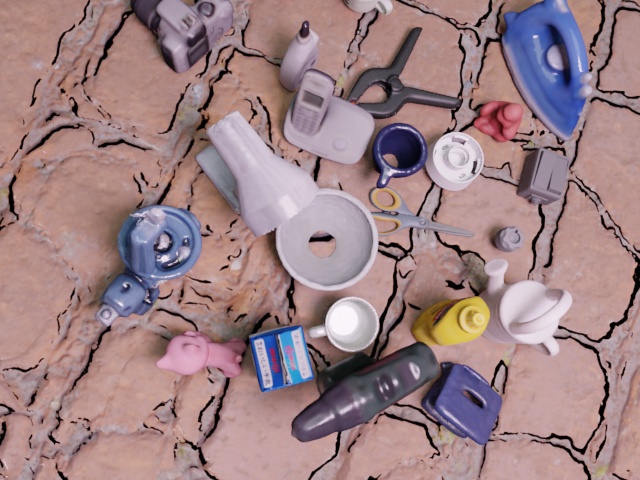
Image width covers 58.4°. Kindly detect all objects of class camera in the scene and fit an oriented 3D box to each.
[{"bbox_3d":[-0.237,-0.382,0.958,0.137,0.100,0.143,42,78,1],"label":"camera"}]

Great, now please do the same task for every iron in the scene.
[{"bbox_3d":[0.426,-0.316,1.015,0.119,0.141,0.258,-19,84,-10],"label":"iron"}]

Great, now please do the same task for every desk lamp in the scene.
[{"bbox_3d":[-0.105,-0.099,0.874,0.118,0.213,0.203,-38,87,-11],"label":"desk lamp"}]

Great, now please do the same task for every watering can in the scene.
[{"bbox_3d":[0.319,0.110,0.906,0.173,0.194,0.101,32,79,-1],"label":"watering can"}]

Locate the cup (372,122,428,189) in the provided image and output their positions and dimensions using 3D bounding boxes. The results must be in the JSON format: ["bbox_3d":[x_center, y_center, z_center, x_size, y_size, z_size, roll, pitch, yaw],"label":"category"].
[{"bbox_3d":[0.120,-0.129,0.968,0.091,0.095,0.118,29,79,-2],"label":"cup"}]

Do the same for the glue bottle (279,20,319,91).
[{"bbox_3d":[-0.030,-0.310,0.937,0.037,0.173,0.078,39,78,0],"label":"glue bottle"}]

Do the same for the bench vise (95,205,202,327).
[{"bbox_3d":[-0.245,0.035,0.831,0.121,0.219,0.207,17,79,-4],"label":"bench vise"}]

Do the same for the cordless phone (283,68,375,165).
[{"bbox_3d":[0.021,-0.201,0.921,0.147,0.185,0.094,18,79,-4],"label":"cordless phone"}]

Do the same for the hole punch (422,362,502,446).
[{"bbox_3d":[0.234,0.260,0.924,0.108,0.091,0.101,38,78,0],"label":"hole punch"}]

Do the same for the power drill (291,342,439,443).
[{"bbox_3d":[0.056,0.221,0.847,0.230,0.208,0.075,-25,85,-10],"label":"power drill"}]

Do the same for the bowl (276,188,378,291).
[{"bbox_3d":[0.009,0.003,0.943,0.167,0.074,0.167,1,81,-7],"label":"bowl"}]

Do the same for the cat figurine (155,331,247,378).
[{"bbox_3d":[-0.178,0.174,0.870,0.128,0.117,0.067,8,80,-6],"label":"cat figurine"}]

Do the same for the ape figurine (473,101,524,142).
[{"bbox_3d":[0.326,-0.216,1.011,0.076,0.092,0.078,-17,84,-10],"label":"ape figurine"}]
